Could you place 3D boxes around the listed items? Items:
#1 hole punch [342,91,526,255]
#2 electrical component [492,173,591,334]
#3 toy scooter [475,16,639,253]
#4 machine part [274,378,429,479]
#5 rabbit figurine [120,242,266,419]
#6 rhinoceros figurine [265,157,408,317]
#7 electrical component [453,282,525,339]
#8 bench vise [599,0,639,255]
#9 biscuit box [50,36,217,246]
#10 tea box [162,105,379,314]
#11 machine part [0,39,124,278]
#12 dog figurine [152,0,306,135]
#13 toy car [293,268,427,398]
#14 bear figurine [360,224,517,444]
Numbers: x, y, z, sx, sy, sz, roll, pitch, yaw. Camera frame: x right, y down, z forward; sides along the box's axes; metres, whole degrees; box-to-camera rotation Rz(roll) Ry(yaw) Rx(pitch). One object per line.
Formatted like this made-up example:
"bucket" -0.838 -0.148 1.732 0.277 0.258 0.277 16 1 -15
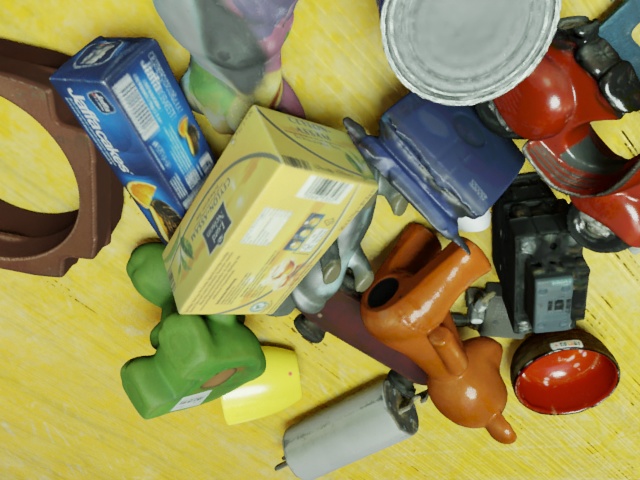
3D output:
"hole punch" 0.101 -0.070 0.436 0.092 0.116 0.142 -41 89 22
"electrical component" 0.197 0.017 0.490 0.058 0.134 0.114 -9 122 10
"toy scooter" 0.191 -0.081 0.365 0.075 0.135 0.184 -31 85 -19
"machine part" 0.037 0.244 0.691 0.243 0.079 0.079 -35 116 23
"rabbit figurine" -0.126 0.066 0.546 0.159 0.170 0.121 -5 144 -45
"rhinoceros figurine" -0.001 -0.002 0.507 0.073 0.112 0.190 4 122 -50
"electrical component" 0.202 0.078 0.585 0.102 0.045 0.078 9 123 -3
"bench vise" 0.294 -0.103 0.418 0.240 0.129 0.223 45 128 -1
"biscuit box" -0.135 -0.069 0.457 0.063 0.059 0.202 12 144 27
"tea box" -0.045 -0.014 0.431 0.098 0.068 0.169 9 135 -41
"machine part" -0.287 -0.074 0.488 0.201 0.087 0.200 12 124 -3
"dog figurine" -0.045 -0.162 0.394 0.192 0.108 0.219 -1 132 29
"toy car" 0.061 0.101 0.604 0.202 0.053 0.089 32 105 -16
"bear figurine" 0.135 0.097 0.529 0.195 0.120 0.132 43 84 -19
